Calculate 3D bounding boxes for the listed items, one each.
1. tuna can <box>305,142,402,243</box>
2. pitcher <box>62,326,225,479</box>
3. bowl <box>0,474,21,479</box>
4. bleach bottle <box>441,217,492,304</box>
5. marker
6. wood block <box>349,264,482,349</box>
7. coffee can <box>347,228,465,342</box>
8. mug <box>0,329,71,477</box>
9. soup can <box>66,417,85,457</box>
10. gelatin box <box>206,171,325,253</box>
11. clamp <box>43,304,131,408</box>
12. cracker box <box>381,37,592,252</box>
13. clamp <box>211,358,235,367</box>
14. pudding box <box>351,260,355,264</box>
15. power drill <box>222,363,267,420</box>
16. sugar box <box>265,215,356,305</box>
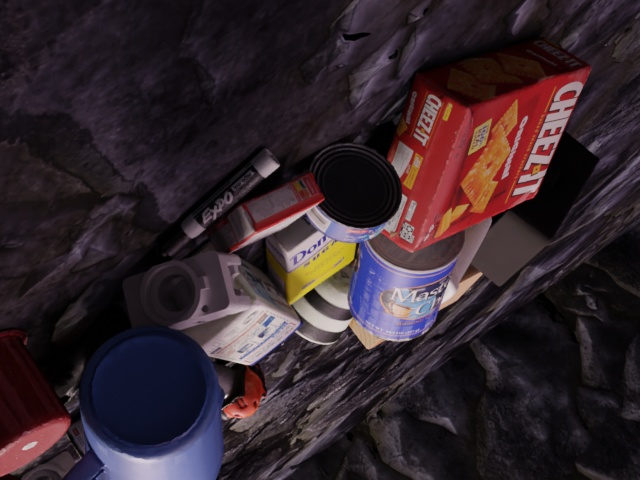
[{"bbox_3d":[0.027,-0.041,0.935,0.086,0.086,0.034,-30,165,-28],"label":"tuna can"},{"bbox_3d":[-0.152,0.165,0.920,0.145,0.149,0.243,5,158,-5],"label":"pitcher"},{"bbox_3d":[-0.359,0.281,1.074,0.162,0.055,0.162,-35,165,-11],"label":"bowl"},{"bbox_3d":[0.172,-0.008,1.345,0.103,0.068,0.250,-36,-172,45],"label":"bleach bottle"},{"bbox_3d":[-0.082,-0.027,0.849,0.121,0.020,0.020,-40,165,10],"label":"marker"},{"bbox_3d":[0.127,0.059,1.479,0.205,0.090,0.091,-23,160,-43],"label":"wood block"},{"bbox_3d":[0.087,0.028,1.117,0.102,0.103,0.140,-31,154,-25],"label":"coffee can"},{"bbox_3d":[-0.252,0.135,0.826,0.093,0.081,0.117,-21,158,-48],"label":"mug"},{"bbox_3d":[-0.214,0.202,1.151,0.102,0.068,0.068,-33,165,-14],"label":"soup can"},{"bbox_3d":[-0.048,-0.021,0.903,0.073,0.030,0.089,-27,178,-29],"label":"gelatin box"},{"bbox_3d":[-0.213,0.117,0.954,0.171,0.039,0.120,-40,162,11],"label":"clamp"},{"bbox_3d":[0.154,-0.093,1.020,0.213,0.072,0.164,-22,141,-43],"label":"cracker box"},{"bbox_3d":[-0.124,0.140,1.209,0.164,0.036,0.210,-14,157,-29],"label":"clamp"},{"bbox_3d":[0.107,0.039,1.368,0.113,0.090,0.039,-23,163,-47],"label":"pudding box"},{"bbox_3d":[-0.151,0.220,1.342,0.187,0.057,0.184,-36,-178,2],"label":"power drill"},{"bbox_3d":[-0.007,0.002,1.068,0.093,0.048,0.176,-36,167,-12],"label":"sugar box"}]
